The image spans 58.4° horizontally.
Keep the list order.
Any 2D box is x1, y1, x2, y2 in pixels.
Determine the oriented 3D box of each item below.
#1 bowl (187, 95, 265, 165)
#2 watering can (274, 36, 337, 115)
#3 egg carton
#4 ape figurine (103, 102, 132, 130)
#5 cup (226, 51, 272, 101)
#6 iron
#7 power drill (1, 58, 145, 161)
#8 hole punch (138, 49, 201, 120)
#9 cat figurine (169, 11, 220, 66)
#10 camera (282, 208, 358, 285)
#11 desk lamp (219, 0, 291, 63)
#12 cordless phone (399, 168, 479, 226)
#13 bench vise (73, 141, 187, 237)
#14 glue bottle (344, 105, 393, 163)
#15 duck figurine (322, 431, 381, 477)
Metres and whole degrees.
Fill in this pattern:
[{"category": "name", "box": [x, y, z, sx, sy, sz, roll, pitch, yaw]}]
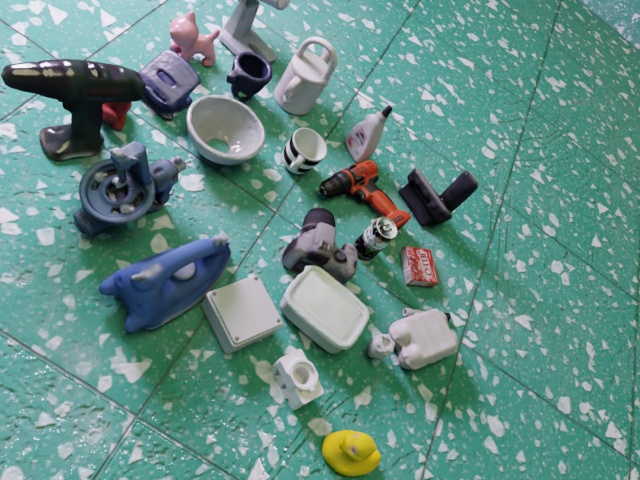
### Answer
[{"category": "bowl", "box": [-0.204, -0.217, 1.198, 0.168, 0.074, 0.167, 15, 55, -22]}, {"category": "watering can", "box": [-0.024, -0.396, 1.335, 0.101, 0.193, 0.173, 23, 52, -15]}, {"category": "egg carton", "box": [0.213, 0.203, 1.182, 0.151, 0.069, 0.107, -13, 69, -35]}, {"category": "ape figurine", "box": [-0.395, -0.272, 1.112, 0.076, 0.092, 0.078, 46, 50, 3]}, {"category": "cup", "box": [-0.173, -0.357, 1.290, 0.091, 0.094, 0.118, 50, 50, 6]}, {"category": "iron", "box": [-0.233, 0.043, 0.977, 0.259, 0.141, 0.118, -32, 80, -39]}, {"category": "power drill", "box": [-0.426, -0.230, 0.992, 0.230, 0.208, 0.075, -19, 72, -37]}, {"category": "hole punch", "box": [-0.316, -0.324, 1.190, 0.108, 0.091, 0.101, 42, 50, 0]}, {"category": "cat figurine", "box": [-0.283, -0.452, 1.271, 0.128, 0.117, 0.067, -8, 66, -33]}, {"category": "camera", "box": [0.011, 0.004, 1.168, 0.143, 0.100, 0.137, 23, 53, -16]}, {"category": "desk lamp", "box": [-0.159, -0.551, 1.340, 0.203, 0.213, 0.118, 46, 50, 3]}, {"category": "cordless phone", "box": [0.288, -0.130, 1.355, 0.094, 0.184, 0.147, -29, 78, -39]}, {"category": "bench vise", "box": [-0.319, -0.116, 0.975, 0.121, 0.219, 0.208, 36, 50, -6]}, {"category": "glue bottle", "box": [0.121, -0.259, 1.347, 0.037, 0.173, 0.078, -19, 72, -36]}, {"category": "duck figurine", "box": [0.066, 0.362, 0.988, 0.105, 0.086, 0.077, 25, 52, -14]}]
